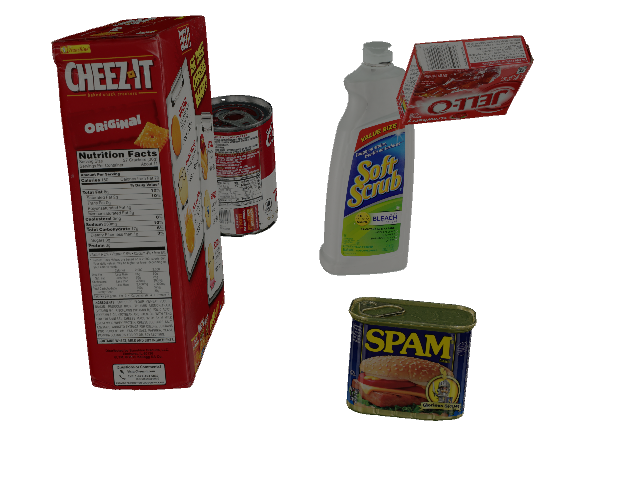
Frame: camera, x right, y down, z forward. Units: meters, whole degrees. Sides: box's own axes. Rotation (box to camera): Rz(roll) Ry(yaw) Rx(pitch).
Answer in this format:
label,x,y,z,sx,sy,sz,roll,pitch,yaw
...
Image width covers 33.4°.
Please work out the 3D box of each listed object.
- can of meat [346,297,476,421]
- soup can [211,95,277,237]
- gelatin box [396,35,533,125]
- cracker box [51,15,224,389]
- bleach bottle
label,x,y,z,sx,sy,sz,roll,pitch,yaw
can of meat,0.072,0.097,0.868,0.102,0.084,0.057,5,14,6
soup can,-0.071,-0.062,0.896,0.068,0.102,0.068,-2,30,1
gelatin box,0.109,-0.121,0.817,0.089,0.030,0.073,-6,-24,-11
cracker box,-0.111,-0.032,0.693,0.072,0.214,0.164,-2,15,3
bleach bottle,0.050,-0.088,1.154,0.102,0.251,0.068,-3,25,-7
